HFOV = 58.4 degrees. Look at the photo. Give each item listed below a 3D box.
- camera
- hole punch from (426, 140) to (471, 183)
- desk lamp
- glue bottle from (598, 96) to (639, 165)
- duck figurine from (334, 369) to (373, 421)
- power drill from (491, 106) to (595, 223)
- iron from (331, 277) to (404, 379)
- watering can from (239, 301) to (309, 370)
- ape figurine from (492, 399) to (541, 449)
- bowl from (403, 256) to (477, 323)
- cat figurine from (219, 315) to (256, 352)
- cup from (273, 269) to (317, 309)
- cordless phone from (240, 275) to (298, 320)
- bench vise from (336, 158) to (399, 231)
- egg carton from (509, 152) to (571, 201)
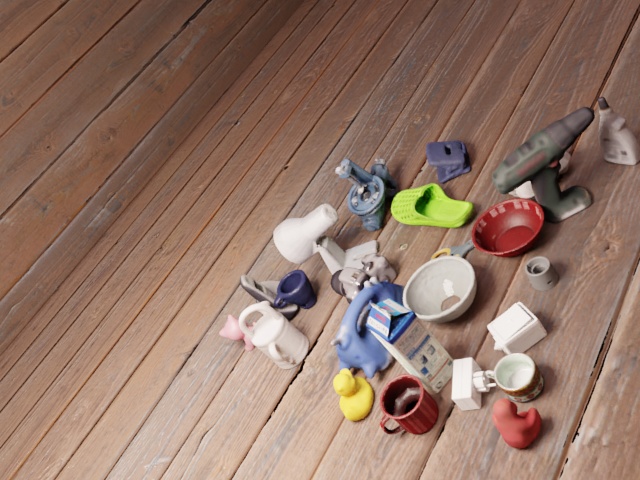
[{"bbox_3d":[0.093,0.095,1.417,0.136,0.101,0.143,14,61,52],"label":"camera"},{"bbox_3d":[0.345,-0.226,1.544,0.101,0.091,0.108,-24,36,24],"label":"hole punch"},{"bbox_3d":[0.014,0.005,1.500,0.202,0.214,0.118,-22,37,27],"label":"desk lamp"},{"bbox_3d":[0.613,-0.231,1.197,0.037,0.174,0.077,-48,33,-10],"label":"glue bottle"},{"bbox_3d":[0.061,0.319,1.200,0.077,0.086,0.104,-26,35,22],"label":"duck figurine"},{"bbox_3d":[0.485,-0.143,1.193,0.229,0.209,0.075,-31,34,16],"label":"power drill"},{"bbox_3d":[0.110,0.170,1.273,0.118,0.142,0.258,-4,48,43],"label":"iron"},{"bbox_3d":[-0.124,0.222,1.404,0.101,0.195,0.172,-47,33,-9],"label":"watering can"},{"bbox_3d":[0.319,0.297,0.953,0.077,0.092,0.076,1,51,46],"label":"ape figurine"},{"bbox_3d":[0.268,0.119,1.232,0.167,0.075,0.167,-27,35,21],"label":"bowl"},{"bbox_3d":[-0.201,0.242,1.532,0.127,0.118,0.067,-13,42,37],"label":"cat figurine"},{"bbox_3d":[-0.061,0.150,1.517,0.118,0.095,0.091,-49,33,-12],"label":"cup"},{"bbox_3d":[-0.150,0.133,1.544,0.094,0.186,0.147,-38,33,5],"label":"cordless phone"},{"bbox_3d":[0.118,-0.160,1.581,0.121,0.220,0.207,-23,37,26],"label":"bench vise"},{"bbox_3d":[0.499,-0.157,1.324,0.150,0.070,0.107,-45,33,-5],"label":"egg carton"}]
